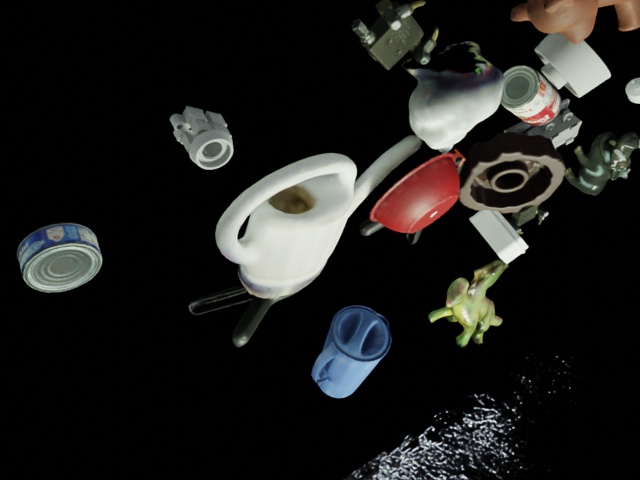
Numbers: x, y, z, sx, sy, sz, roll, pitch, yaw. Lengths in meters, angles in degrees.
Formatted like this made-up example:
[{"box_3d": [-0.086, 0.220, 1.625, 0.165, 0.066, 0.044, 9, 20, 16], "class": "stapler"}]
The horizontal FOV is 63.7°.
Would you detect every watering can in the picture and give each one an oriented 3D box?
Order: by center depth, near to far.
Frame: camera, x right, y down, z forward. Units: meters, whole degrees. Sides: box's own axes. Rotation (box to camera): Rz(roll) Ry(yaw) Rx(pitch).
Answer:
[{"box_3d": [0.002, -0.037, 0.737, 0.351, 0.105, 0.219, -22, 148, -36], "class": "watering can"}]

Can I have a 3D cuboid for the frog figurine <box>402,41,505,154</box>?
[{"box_3d": [0.179, -0.171, 0.699, 0.139, 0.124, 0.155, -40, 141, -27], "class": "frog figurine"}]

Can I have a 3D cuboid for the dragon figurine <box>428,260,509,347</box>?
[{"box_3d": [0.449, 0.161, 1.415, 0.411, 0.124, 0.238, 0, 127, -44], "class": "dragon figurine"}]
